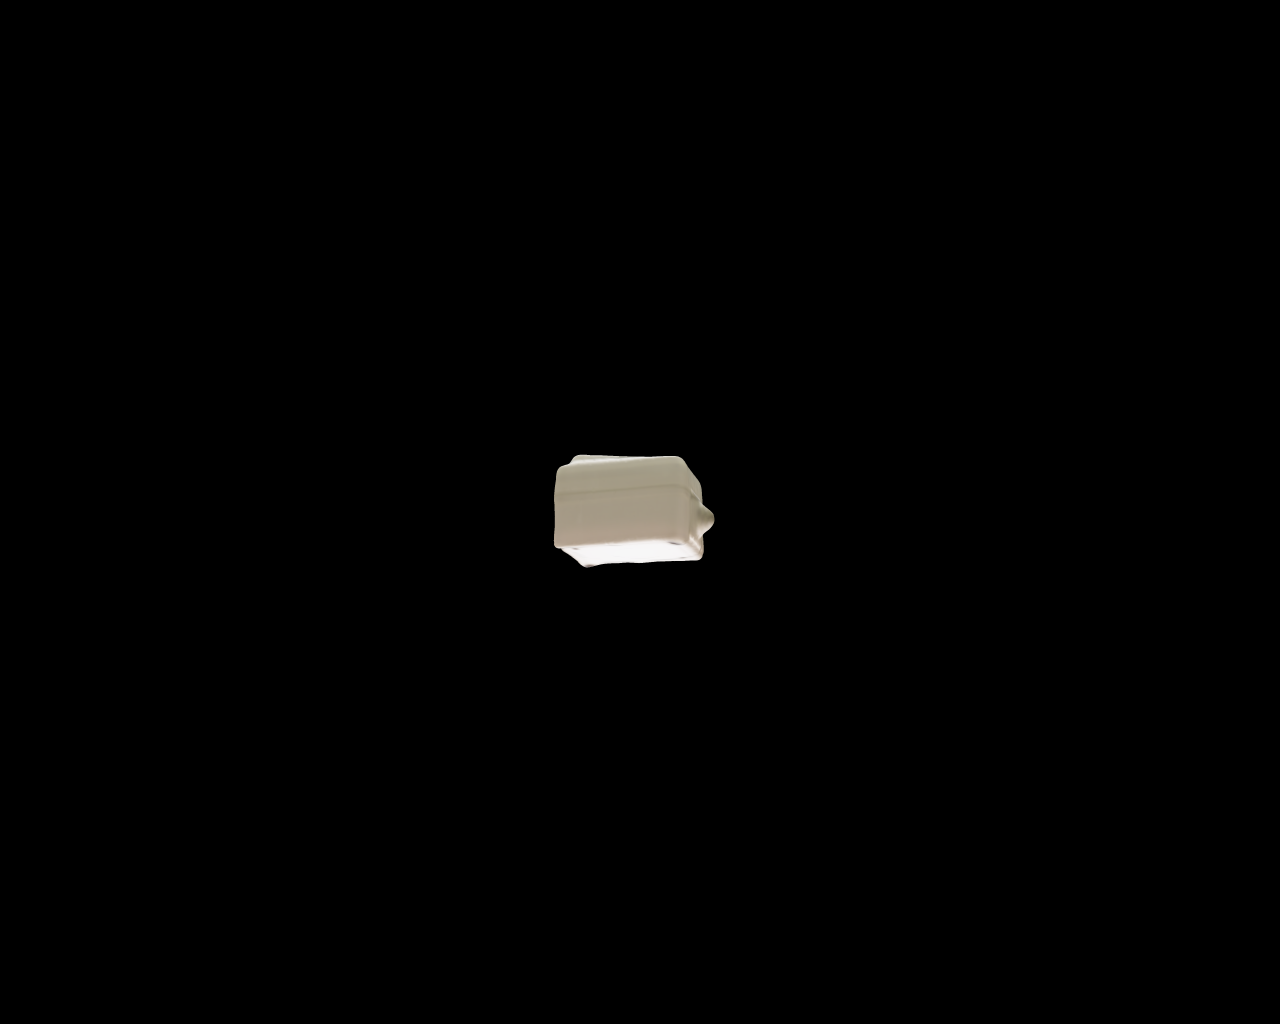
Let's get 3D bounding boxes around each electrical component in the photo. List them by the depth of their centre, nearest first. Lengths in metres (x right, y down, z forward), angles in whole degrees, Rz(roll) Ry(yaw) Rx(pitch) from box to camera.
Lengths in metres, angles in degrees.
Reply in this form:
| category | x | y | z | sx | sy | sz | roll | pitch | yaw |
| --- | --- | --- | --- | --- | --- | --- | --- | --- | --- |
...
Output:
| category | x | y | z | sx | sy | sz | roll | pitch | yaw |
| --- | --- | --- | --- | --- | --- | --- | --- | --- | --- |
| electrical component | 0.001 | -0.003 | 0.650 | 0.096 | 0.061 | 0.061 | -4 | -15 | 14 |
